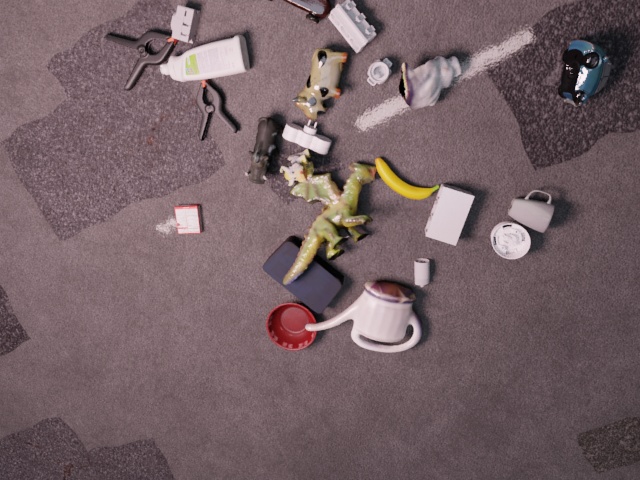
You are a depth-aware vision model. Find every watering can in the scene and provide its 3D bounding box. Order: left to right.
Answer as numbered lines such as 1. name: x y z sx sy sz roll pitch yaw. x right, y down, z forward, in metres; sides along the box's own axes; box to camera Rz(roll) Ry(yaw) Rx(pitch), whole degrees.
1. watering can: 0.144 0.223 1.534 0.347 0.105 0.221 12 106 -4

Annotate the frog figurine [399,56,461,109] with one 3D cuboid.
1. frog figurine: 0.295 -0.413 1.353 0.159 0.126 0.134 -7 138 1

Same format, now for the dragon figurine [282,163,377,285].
1. dragon figurine: 0.005 -0.075 1.481 0.409 0.121 0.245 -34 74 7
